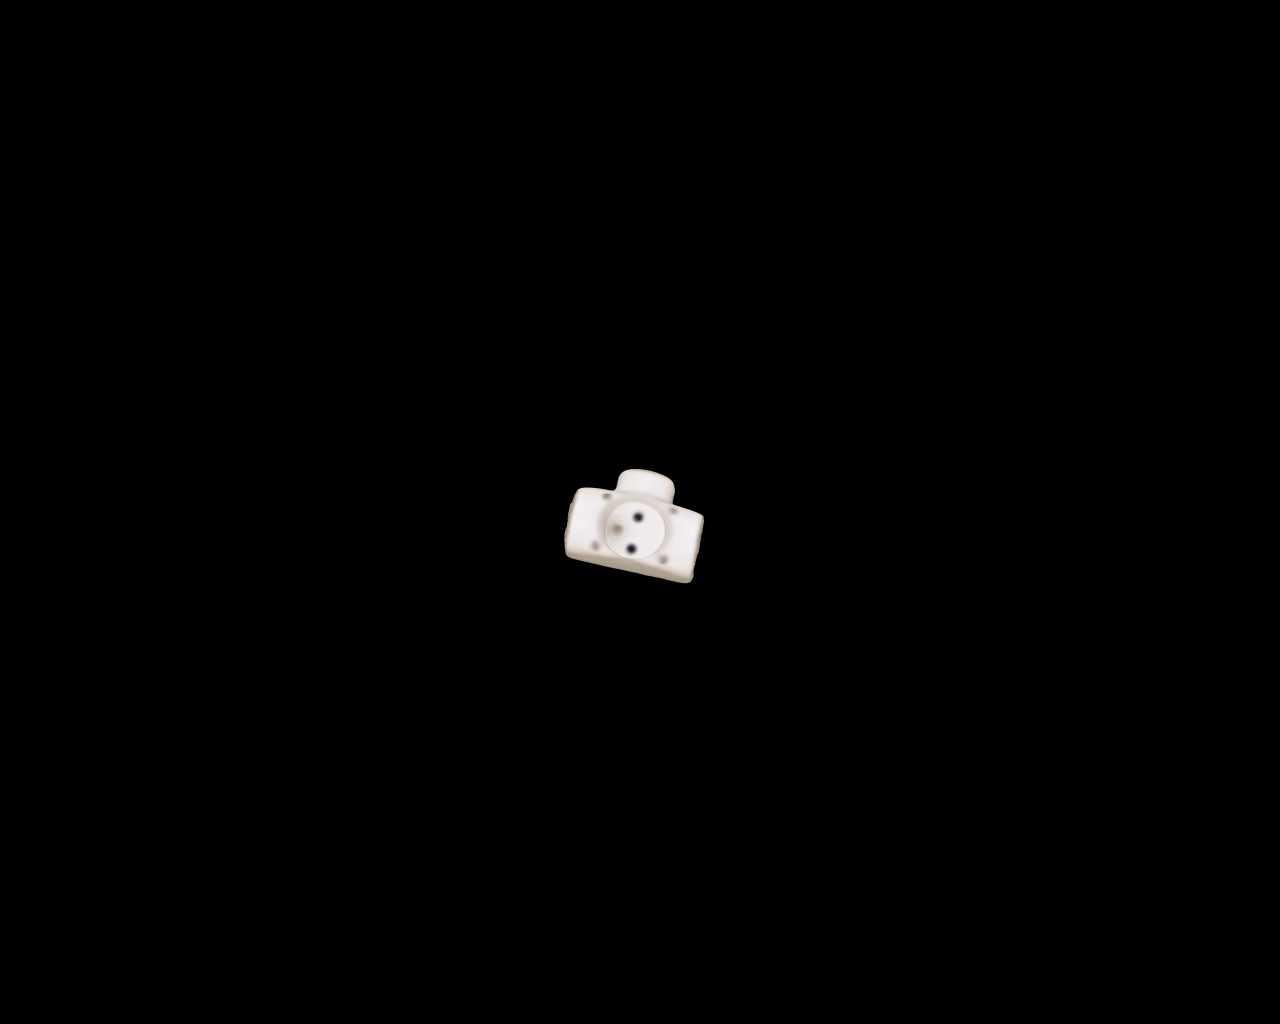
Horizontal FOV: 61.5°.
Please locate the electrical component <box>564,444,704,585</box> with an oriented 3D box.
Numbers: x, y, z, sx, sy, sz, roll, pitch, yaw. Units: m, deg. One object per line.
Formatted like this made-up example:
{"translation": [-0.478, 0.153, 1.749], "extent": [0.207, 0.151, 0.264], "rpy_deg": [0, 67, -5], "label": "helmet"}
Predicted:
{"translation": [0.001, -0.003, 0.650], "extent": [0.077, 0.079, 0.044], "rpy_deg": [13, -15, 4], "label": "electrical component"}
